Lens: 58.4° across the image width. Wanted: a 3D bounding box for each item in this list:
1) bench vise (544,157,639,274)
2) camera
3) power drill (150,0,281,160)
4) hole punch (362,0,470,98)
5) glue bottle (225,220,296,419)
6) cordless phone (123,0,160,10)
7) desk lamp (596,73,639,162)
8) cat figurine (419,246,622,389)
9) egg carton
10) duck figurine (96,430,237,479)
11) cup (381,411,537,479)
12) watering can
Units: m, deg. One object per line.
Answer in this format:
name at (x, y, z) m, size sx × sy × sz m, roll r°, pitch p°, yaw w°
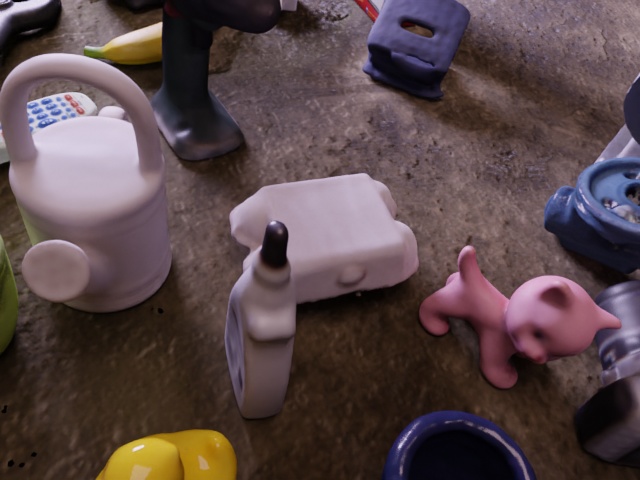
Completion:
bench vise at (0.325, -0.033, 0.484) m, size 0.207 × 0.220 × 0.122 m, roll 25°, pitch 51°, yaw 9°
camera at (0.279, 0.099, 0.445) m, size 0.143 × 0.101 × 0.137 m, roll 9°, pitch 50°, yaw -5°
power drill at (-0.109, -0.179, 0.513) m, size 0.076 × 0.208 × 0.229 m, roll -23°, pitch 60°, yaw -27°
hole punch at (0.117, -0.240, 0.689) m, size 0.108 × 0.091 × 0.101 m, roll 22°, pitch 50°, yaw 6°
glue bottle at (-0.036, 0.048, 0.368) m, size 0.037 × 0.173 × 0.078 m, roll -6°, pitch 53°, yaw -17°
cordless phone at (-0.201, -0.384, 0.672) m, size 0.094 × 0.185 × 0.148 m, roll 39°, pitch 54°, yaw 19°
desk lamp at (0.371, -0.129, 0.576) m, size 0.117 × 0.213 × 0.204 m, roll 36°, pitch 53°, yaw 17°
cat figurine at (0.154, 0.053, 0.443) m, size 0.127 × 0.118 × 0.067 m, roll 38°, pitch 54°, yaw 18°
egg carton at (0.004, 0.002, 0.482) m, size 0.150 × 0.069 × 0.107 m, roll -10°, pitch 55°, yaw -20°
duck figurine at (-0.096, 0.143, 0.335) m, size 0.105 × 0.086 × 0.077 m, roll -25°, pitch 61°, yaw -29°
cup at (0.065, 0.171, 0.342) m, size 0.091 × 0.095 × 0.118 m, roll 40°, pitch 54°, yaw 19°
watering can at (-0.155, -0.035, 0.395) m, size 0.101 × 0.194 × 0.172 m, roll -14°, pitch 56°, yaw -22°
